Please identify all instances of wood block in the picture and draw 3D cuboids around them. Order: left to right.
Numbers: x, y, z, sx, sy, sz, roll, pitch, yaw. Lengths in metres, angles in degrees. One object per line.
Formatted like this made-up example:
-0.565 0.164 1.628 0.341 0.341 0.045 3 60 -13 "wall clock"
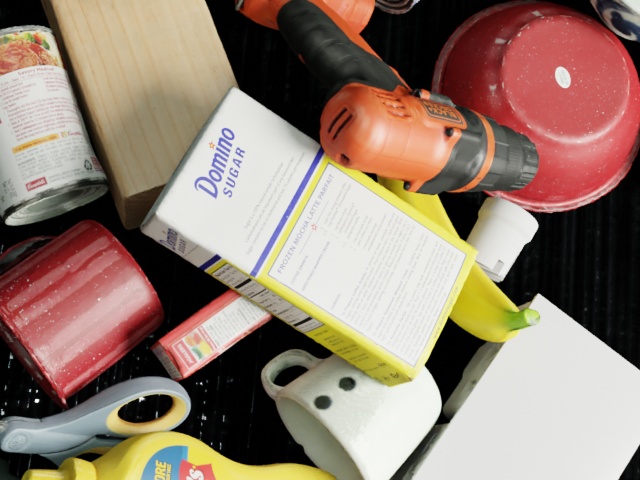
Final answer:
-0.118 -0.123 0.683 0.090 0.091 0.206 -20 82 -13 "wood block"

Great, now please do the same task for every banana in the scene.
0.081 -0.002 0.695 0.037 0.070 0.198 -6 49 -33 "banana"

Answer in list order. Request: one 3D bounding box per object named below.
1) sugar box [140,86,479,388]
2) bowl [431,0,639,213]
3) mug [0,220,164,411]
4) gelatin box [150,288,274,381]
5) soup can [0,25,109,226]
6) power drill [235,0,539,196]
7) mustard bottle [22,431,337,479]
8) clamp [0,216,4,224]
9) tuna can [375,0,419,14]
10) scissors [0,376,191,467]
-0.004 0.001 0.613 0.176 0.048 0.093 33 66 -9 "sugar box"
0.162 -0.103 0.745 0.162 0.055 0.162 2 77 -9 "bowl"
-0.156 0.036 0.651 0.081 0.093 0.117 -38 50 -20 "mug"
-0.064 0.055 0.654 0.073 0.089 0.030 -35 89 -15 "gelatin box"
-0.174 -0.068 0.640 0.068 0.068 0.102 -20 85 -13 "soup can"
0.042 -0.104 0.676 0.184 0.057 0.188 8 38 -47 "power drill"
-0.079 0.162 0.612 0.191 0.058 0.096 21 63 -26 "mustard bottle"
-0.239 -0.036 0.671 0.120 0.039 0.171 39 68 -5 "clamp"
0.045 -0.200 0.730 0.033 0.086 0.086 -42 87 -17 "tuna can"
-0.153 0.097 0.596 0.096 0.201 0.016 -47 45 10 "scissors"
